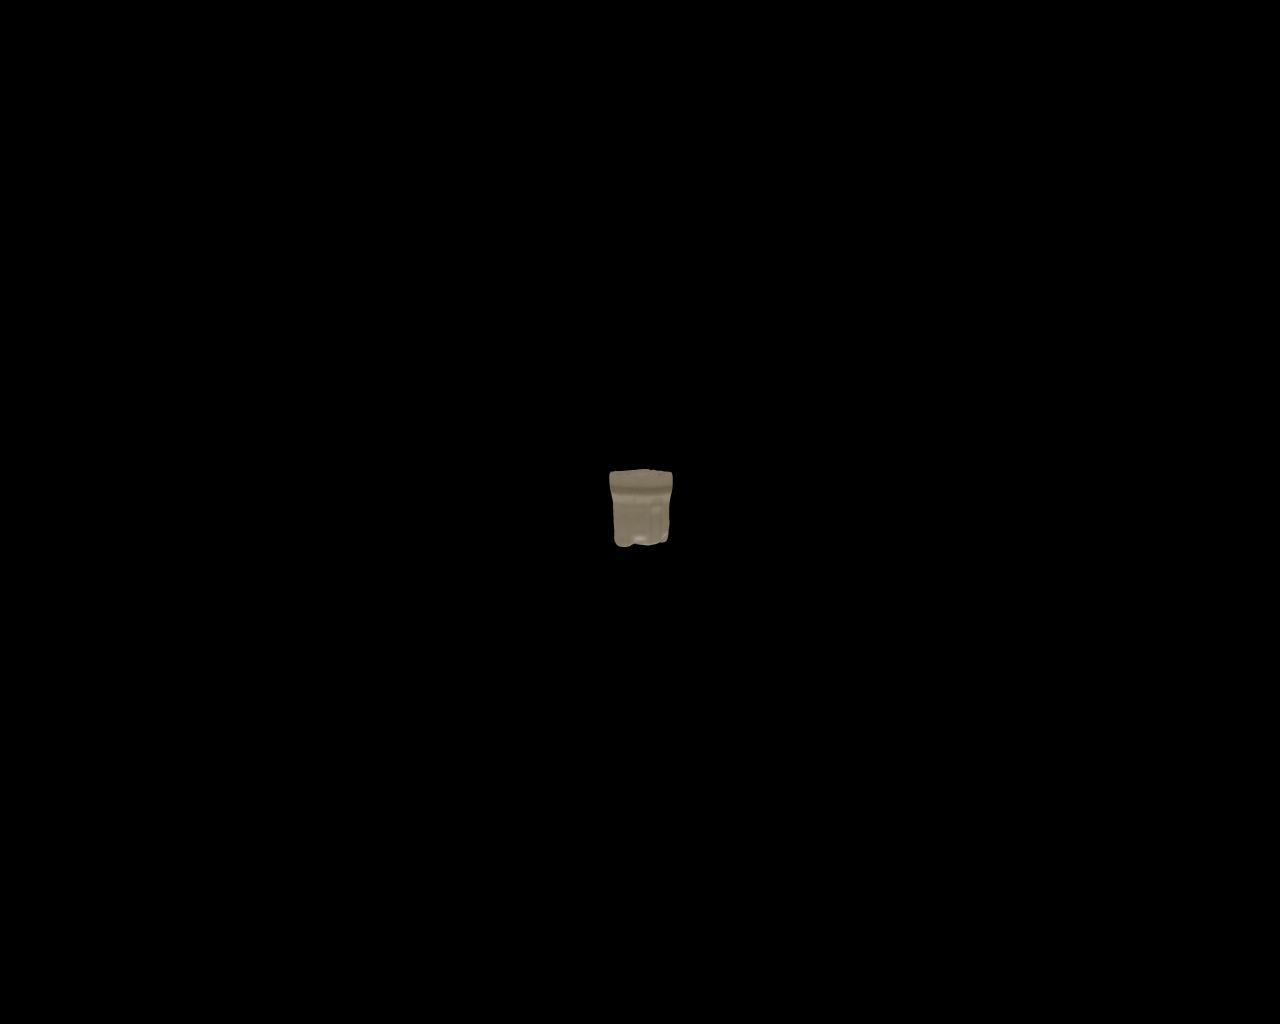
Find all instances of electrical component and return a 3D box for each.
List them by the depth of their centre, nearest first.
[{"bbox_3d":[0.001,-0.003,0.650,0.040,0.046,0.040,0,8,0],"label":"electrical component"}]
